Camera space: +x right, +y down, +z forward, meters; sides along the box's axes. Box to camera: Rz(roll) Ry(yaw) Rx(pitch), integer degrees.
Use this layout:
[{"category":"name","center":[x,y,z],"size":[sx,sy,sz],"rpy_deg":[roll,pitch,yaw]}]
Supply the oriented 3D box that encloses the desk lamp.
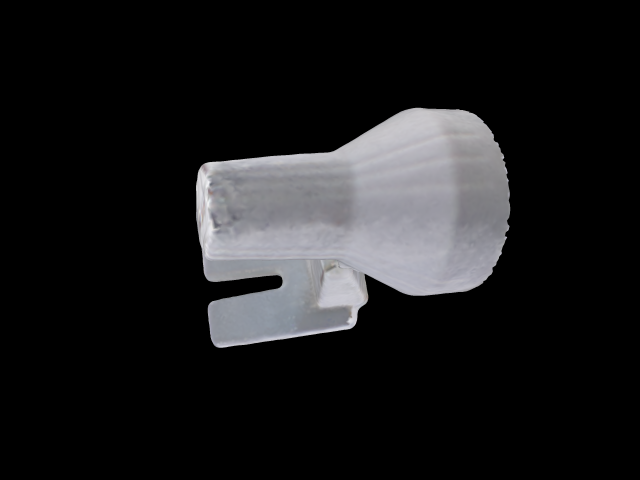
[{"category":"desk lamp","center":[0.004,0.001,0.400],"size":[0.203,0.213,0.118],"rpy_deg":[-10,70,-3]}]
